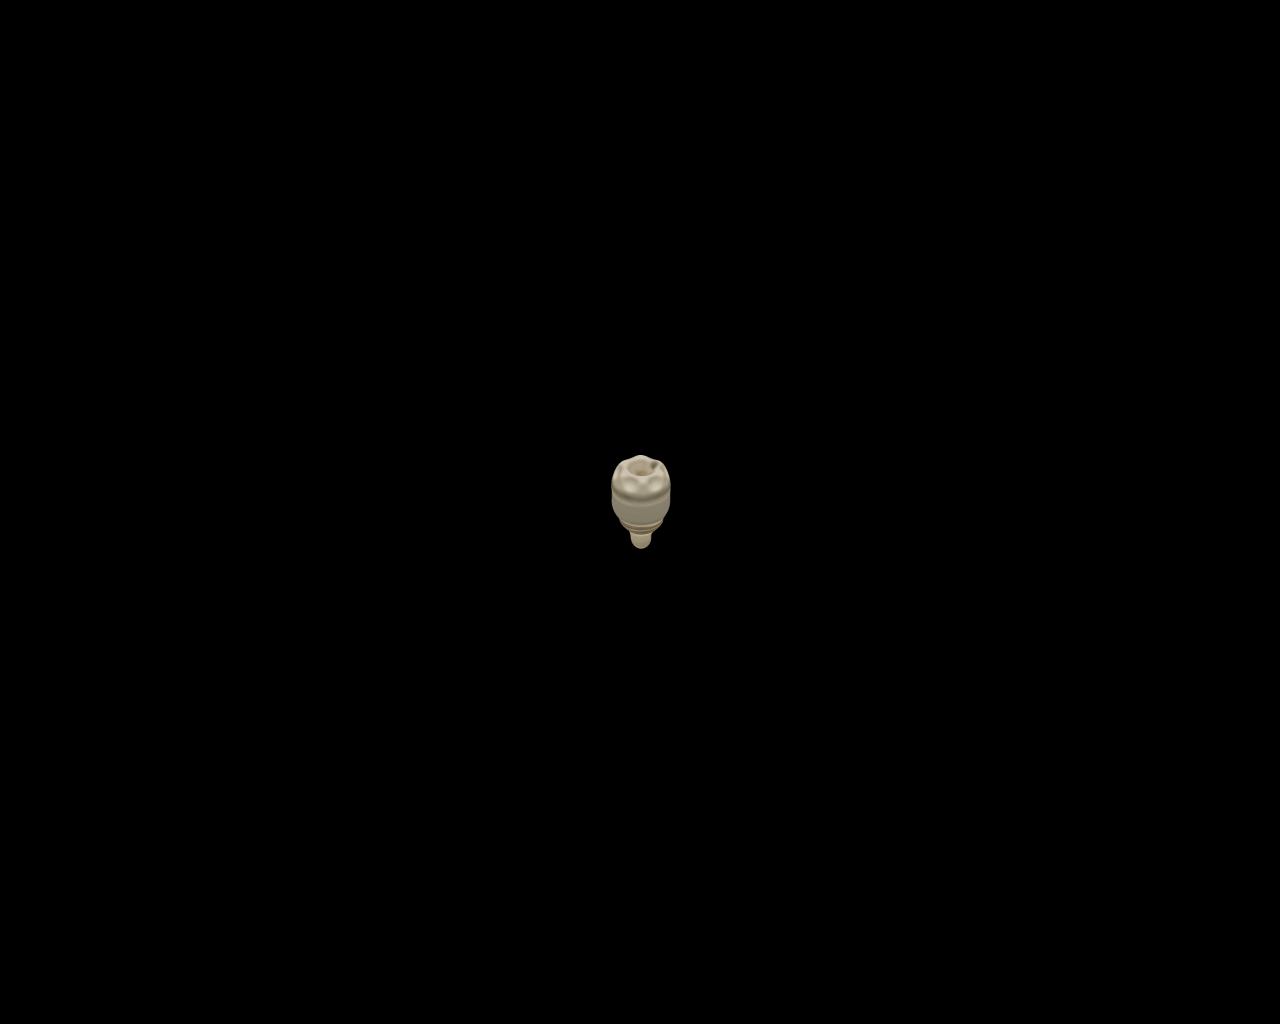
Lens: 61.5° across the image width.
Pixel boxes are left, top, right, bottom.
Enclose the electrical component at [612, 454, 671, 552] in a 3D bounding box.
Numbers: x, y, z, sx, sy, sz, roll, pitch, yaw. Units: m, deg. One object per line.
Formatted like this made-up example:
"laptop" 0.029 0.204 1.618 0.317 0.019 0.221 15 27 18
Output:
"electrical component" 0.001 -0.003 0.650 0.035 0.061 0.035 0 38 0
